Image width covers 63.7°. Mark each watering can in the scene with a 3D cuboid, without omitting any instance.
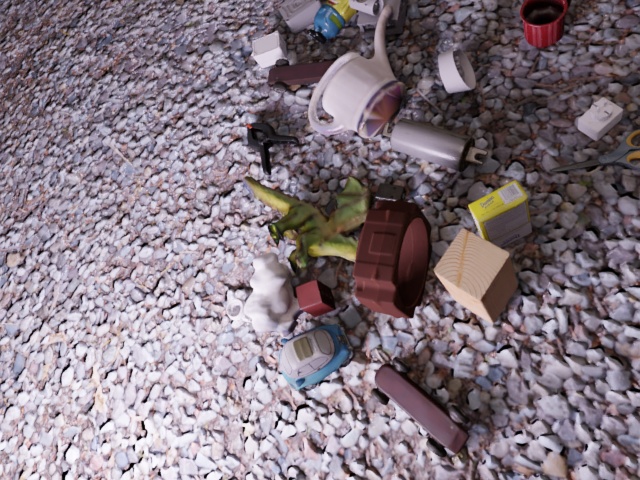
[{"bbox_3d":[0.115,-0.383,1.219,0.227,0.103,0.346,43,99,30],"label":"watering can"}]

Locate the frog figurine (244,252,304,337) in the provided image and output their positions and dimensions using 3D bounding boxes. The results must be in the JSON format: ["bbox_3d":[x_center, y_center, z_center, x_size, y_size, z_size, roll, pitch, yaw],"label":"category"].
[{"bbox_3d":[-0.109,0.111,1.084,0.122,0.158,0.140,-14,24,51],"label":"frog figurine"}]

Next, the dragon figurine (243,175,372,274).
[{"bbox_3d":[0.004,-0.059,1.164,0.244,0.119,0.417,-28,61,-9],"label":"dragon figurine"}]
